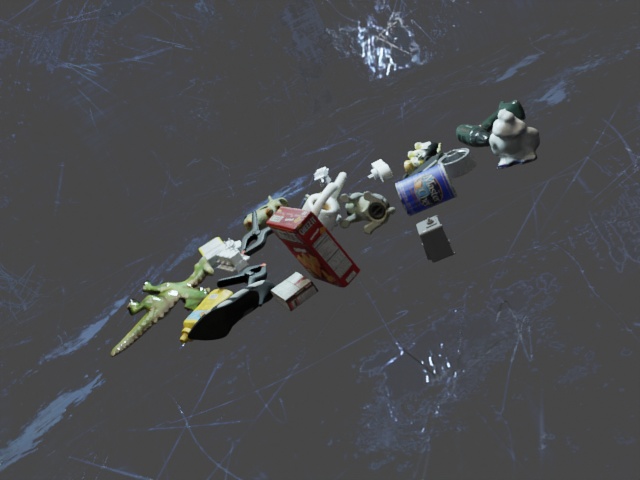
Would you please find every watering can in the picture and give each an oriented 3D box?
[{"bbox_3d":[0.005,-0.077,1.537,0.220,0.104,0.353,-64,-5,25],"label":"watering can"}]

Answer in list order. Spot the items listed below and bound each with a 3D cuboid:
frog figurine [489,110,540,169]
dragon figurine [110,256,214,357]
[{"bbox_3d":[0.520,-0.287,1.399,0.124,0.157,0.138,-35,21,-21],"label":"frog figurine"},{"bbox_3d":[-0.455,0.201,1.605,0.242,0.120,0.420,-10,35,23],"label":"dragon figurine"}]
